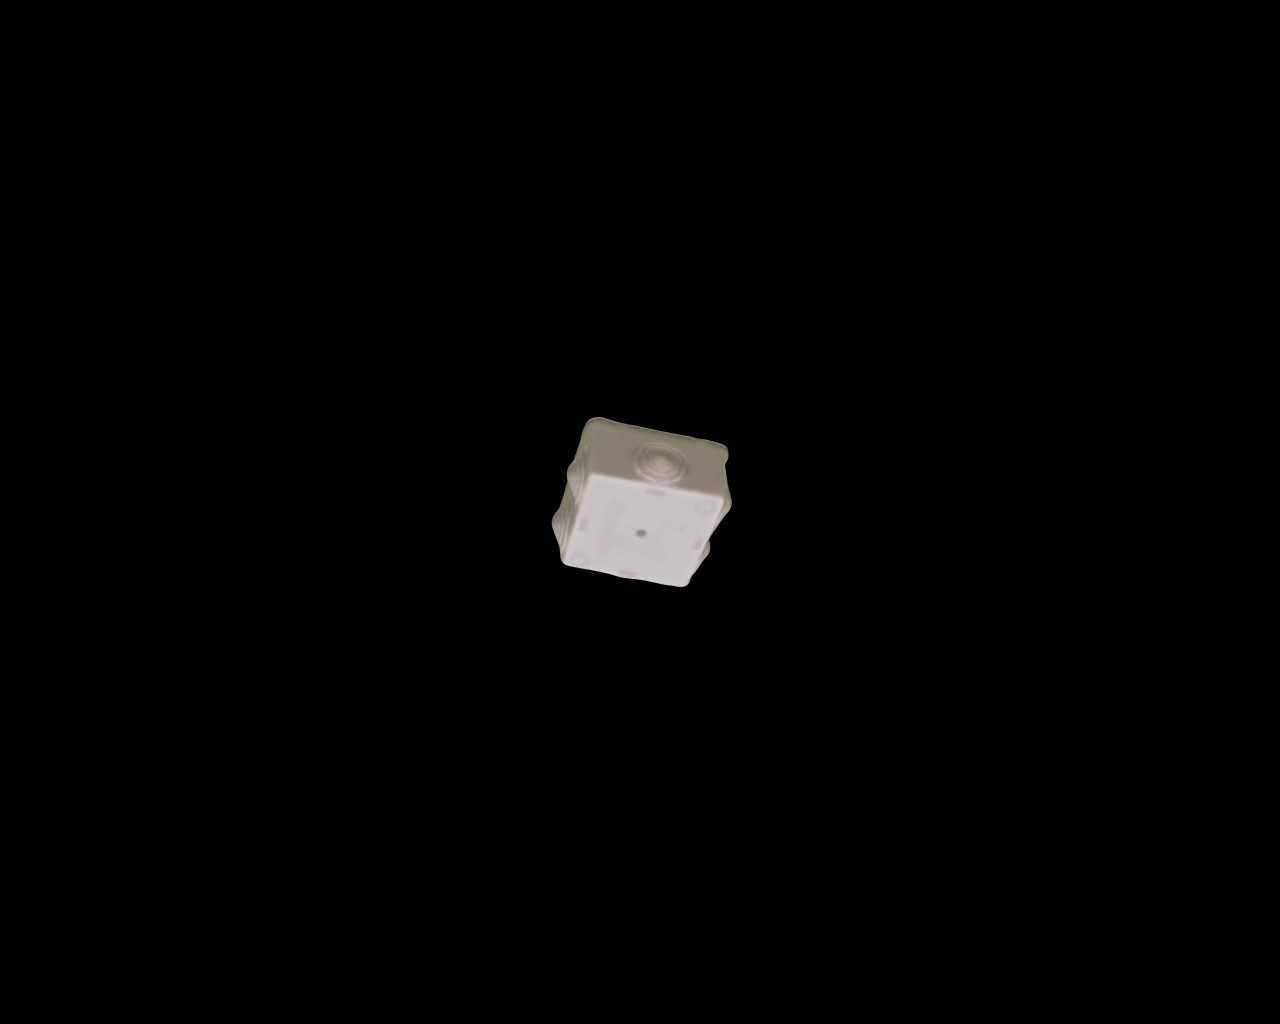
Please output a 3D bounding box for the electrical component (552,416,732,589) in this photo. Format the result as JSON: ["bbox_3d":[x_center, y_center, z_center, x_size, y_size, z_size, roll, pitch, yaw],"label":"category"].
[{"bbox_3d":[0.001,-0.003,0.650,0.100,0.048,0.099,11,-47,-11],"label":"electrical component"}]
